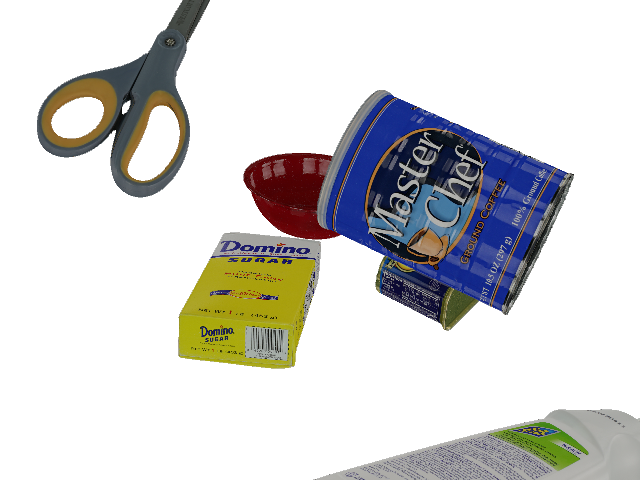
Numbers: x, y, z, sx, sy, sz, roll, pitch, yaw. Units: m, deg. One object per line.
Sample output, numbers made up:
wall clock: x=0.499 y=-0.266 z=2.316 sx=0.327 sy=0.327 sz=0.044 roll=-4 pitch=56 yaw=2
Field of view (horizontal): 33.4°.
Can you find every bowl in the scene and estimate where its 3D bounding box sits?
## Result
bowl: x=-0.010 y=-0.046 z=1.223 sx=0.162 sy=0.055 sz=0.162 roll=5 pitch=27 yaw=-3

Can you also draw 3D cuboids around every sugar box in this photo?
sugar box: x=-0.055 y=0.045 z=0.901 sx=0.093 sy=0.048 sz=0.176 roll=6 pitch=25 yaw=4

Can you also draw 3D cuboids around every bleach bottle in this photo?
bleach bottle: x=0.113 y=0.145 z=0.600 sx=0.250 sy=0.068 sz=0.103 roll=-10 pitch=21 yaw=-31

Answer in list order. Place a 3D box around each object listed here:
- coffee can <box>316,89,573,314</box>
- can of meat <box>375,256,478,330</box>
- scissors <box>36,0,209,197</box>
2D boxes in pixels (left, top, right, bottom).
coffee can: x=0.082 y=-0.026 z=0.713 sx=0.140 sy=0.103 sz=0.102 roll=26 pitch=6 yaw=13
can of meat: x=0.116 y=0.030 z=1.057 sx=0.084 sy=0.057 sz=0.101 roll=26 pitch=44 yaw=28
scissors: x=-0.111 y=-0.113 z=0.646 sx=0.096 sy=0.201 sz=0.016 roll=6 pitch=-32 yaw=-5
